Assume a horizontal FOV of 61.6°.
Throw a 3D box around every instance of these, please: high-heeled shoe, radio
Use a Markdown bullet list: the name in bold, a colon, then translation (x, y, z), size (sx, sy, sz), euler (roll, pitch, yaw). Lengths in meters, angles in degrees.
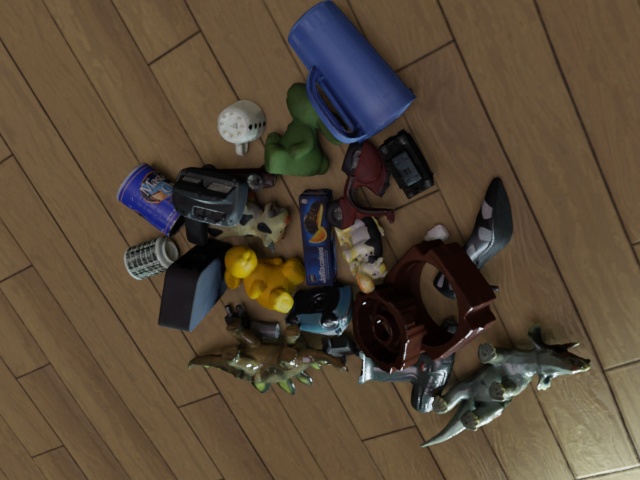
- **high-heeled shoe**: translation (0.299, 0.000, 1.080), size (0.145, 0.086, 0.248), euler (6, 94, 44)
- **radio**: translation (-0.259, 0.088, 1.145), size (0.073, 0.230, 0.131), euler (13, 108, 4)

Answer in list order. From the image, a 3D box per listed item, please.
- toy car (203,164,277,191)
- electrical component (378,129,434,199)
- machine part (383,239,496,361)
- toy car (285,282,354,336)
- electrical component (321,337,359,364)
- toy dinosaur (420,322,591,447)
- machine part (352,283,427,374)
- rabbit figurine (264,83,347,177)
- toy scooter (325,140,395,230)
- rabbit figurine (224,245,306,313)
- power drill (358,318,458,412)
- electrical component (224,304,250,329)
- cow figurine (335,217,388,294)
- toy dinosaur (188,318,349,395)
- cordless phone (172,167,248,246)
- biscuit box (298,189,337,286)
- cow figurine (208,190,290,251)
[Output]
- **toy car**: translation (-0.187, -0.127, 1.124), size (0.202, 0.089, 0.053), euler (0, 114, 14)
- **electrical component**: translation (0.164, -0.143, 1.009), size (0.058, 0.134, 0.114), euler (-32, 100, 20)
- **machine part**: translation (0.230, 0.115, 1.052), size (0.201, 0.087, 0.201), euler (60, 142, 25)
- **toy car**: translation (0.010, 0.165, 1.179), size (0.162, 0.109, 0.102), euler (-13, 131, 25)
- **electrical component**: translation (0.040, 0.251, 1.209), size (0.078, 0.045, 0.102), euler (-6, 148, 22)
- **toy dinosaur**: translation (0.370, 0.307, 1.127), size (0.404, 0.192, 0.131), euler (-55, 47, 40)
- **machine part**: translation (0.135, 0.175, 1.081), size (0.180, 0.056, 0.179), euler (25, 121, 50)
- **rabbit figurine**: translation (-0.028, -0.211, 1.037), size (0.159, 0.121, 0.170), euler (11, 114, 2)
- **toy scooter**: translation (0.097, -0.098, 1.064), size (0.135, 0.075, 0.183), euler (18, 96, -1)
- **rabbit figurine**: translation (-0.138, 0.064, 1.156), size (0.163, 0.122, 0.173), euler (8, 155, 49)
- **power drill**: translation (0.189, 0.263, 1.188), size (0.207, 0.086, 0.231), euler (5, 111, 5)
- **electrical component**: translation (-0.192, 0.195, 1.268), size (0.063, 0.021, 0.094), euler (-4, 109, 36)
- **cow figurine**: translation (0.096, 0.026, 1.082), size (0.098, 0.167, 0.068), euler (-21, 147, 0)
- **toy dinosaur**: translation (-0.144, 0.275, 1.219), size (0.472, 0.105, 0.198), euler (0, 138, 28)
- **cordless phone**: translation (-0.223, -0.049, 1.090), size (0.147, 0.089, 0.184), euler (13, 132, 8)
- **biscuit box**: translation (-0.002, -0.003, 1.140), size (0.063, 0.059, 0.202), euler (0, 110, 14)
- **cow figurine**: translation (-0.156, -0.040, 1.148), size (0.195, 0.085, 0.127), euler (-6, 117, 21)
